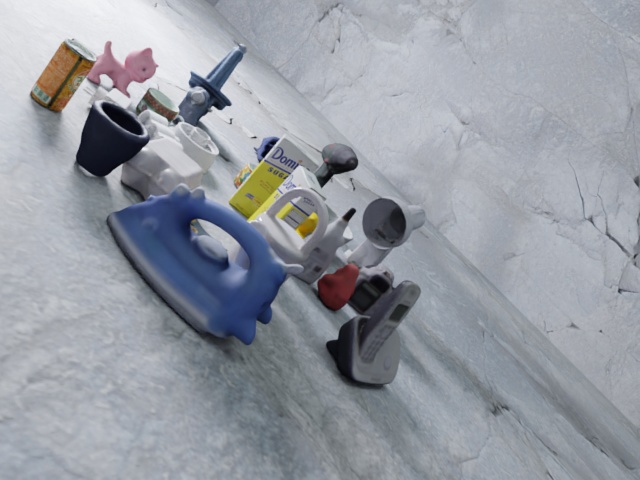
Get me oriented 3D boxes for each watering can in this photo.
[{"bbox_3d":[-0.066,0.006,0.864,0.101,0.194,0.173,42,16,-3],"label":"watering can"}]

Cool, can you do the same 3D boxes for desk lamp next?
[{"bbox_3d":[0.159,-0.007,1.398,0.117,0.213,0.204,49,17,20],"label":"desk lamp"}]

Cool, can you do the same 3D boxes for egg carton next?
[{"bbox_3d":[-0.257,-0.112,0.939,0.107,0.069,0.150,41,16,-5],"label":"egg carton"}]

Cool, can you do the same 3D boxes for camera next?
[{"bbox_3d":[0.127,0.105,1.238,0.143,0.100,0.137,42,16,-3],"label":"camera"}]

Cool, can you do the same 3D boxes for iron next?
[{"bbox_3d":[-0.149,0.010,0.753,0.258,0.141,0.119,43,16,0],"label":"iron"}]

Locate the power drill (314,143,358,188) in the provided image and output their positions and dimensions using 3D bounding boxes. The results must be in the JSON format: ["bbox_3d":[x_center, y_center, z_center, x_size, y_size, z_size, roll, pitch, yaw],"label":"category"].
[{"bbox_3d":[0.012,-0.158,1.444,0.076,0.208,0.229,37,17,-19],"label":"power drill"}]

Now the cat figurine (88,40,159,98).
[{"bbox_3d":[-0.390,-0.355,1.161,0.128,0.117,0.067,25,24,-47],"label":"cat figurine"}]

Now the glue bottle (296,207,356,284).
[{"bbox_3d":[0.010,0.004,1.088,0.078,0.173,0.037,34,18,-29],"label":"glue bottle"}]

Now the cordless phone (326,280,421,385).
[{"bbox_3d":[0.116,0.150,0.943,0.148,0.185,0.094,21,26,-52],"label":"cordless phone"}]

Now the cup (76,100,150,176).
[{"bbox_3d":[-0.313,-0.147,0.851,0.092,0.095,0.117,38,17,-17],"label":"cup"}]

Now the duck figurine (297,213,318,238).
[{"bbox_3d":[-0.039,-0.022,1.197,0.078,0.086,0.104,38,17,-16],"label":"duck figurine"}]

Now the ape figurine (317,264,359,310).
[{"bbox_3d":[0.041,0.084,1.104,0.078,0.092,0.076,37,17,-20],"label":"ape figurine"}]

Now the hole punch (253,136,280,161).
[{"bbox_3d":[-0.114,-0.239,1.567,0.109,0.091,0.101,35,17,-25],"label":"hole punch"}]

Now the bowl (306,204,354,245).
[{"bbox_3d":[-0.007,-0.034,1.326,0.168,0.074,0.167,39,16,-13],"label":"bowl"}]

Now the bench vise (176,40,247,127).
[{"bbox_3d":[-0.240,-0.354,1.330,0.122,0.219,0.207,33,18,-30],"label":"bench vise"}]
